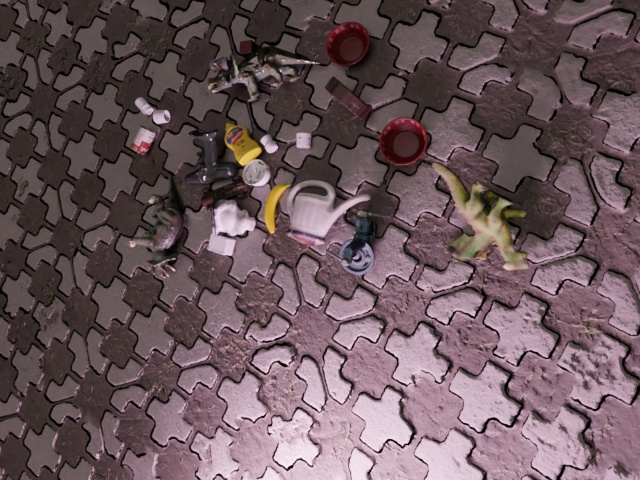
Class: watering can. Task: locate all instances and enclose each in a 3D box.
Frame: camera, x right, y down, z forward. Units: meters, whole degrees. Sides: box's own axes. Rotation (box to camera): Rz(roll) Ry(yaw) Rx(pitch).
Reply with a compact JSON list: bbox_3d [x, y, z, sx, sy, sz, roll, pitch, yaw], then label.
[{"bbox_3d":[0.005,-0.088,1.754,0.349,0.225,0.103,13,-2,40],"label":"watering can"}]

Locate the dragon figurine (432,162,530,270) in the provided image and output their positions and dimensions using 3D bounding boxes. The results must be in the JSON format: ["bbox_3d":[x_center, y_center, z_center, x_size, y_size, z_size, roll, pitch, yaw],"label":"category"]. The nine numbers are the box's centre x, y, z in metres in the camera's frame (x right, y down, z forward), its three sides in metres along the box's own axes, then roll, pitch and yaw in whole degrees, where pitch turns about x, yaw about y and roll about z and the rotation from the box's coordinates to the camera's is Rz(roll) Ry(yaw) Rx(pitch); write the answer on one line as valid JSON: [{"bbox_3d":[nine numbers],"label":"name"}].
[{"bbox_3d":[0.474,-0.049,1.594,0.414,0.240,0.122,34,15,22],"label":"dragon figurine"}]

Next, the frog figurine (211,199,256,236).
[{"bbox_3d":[-0.321,-0.083,1.909,0.160,0.137,0.123,-3,5,-15],"label":"frog figurine"}]
